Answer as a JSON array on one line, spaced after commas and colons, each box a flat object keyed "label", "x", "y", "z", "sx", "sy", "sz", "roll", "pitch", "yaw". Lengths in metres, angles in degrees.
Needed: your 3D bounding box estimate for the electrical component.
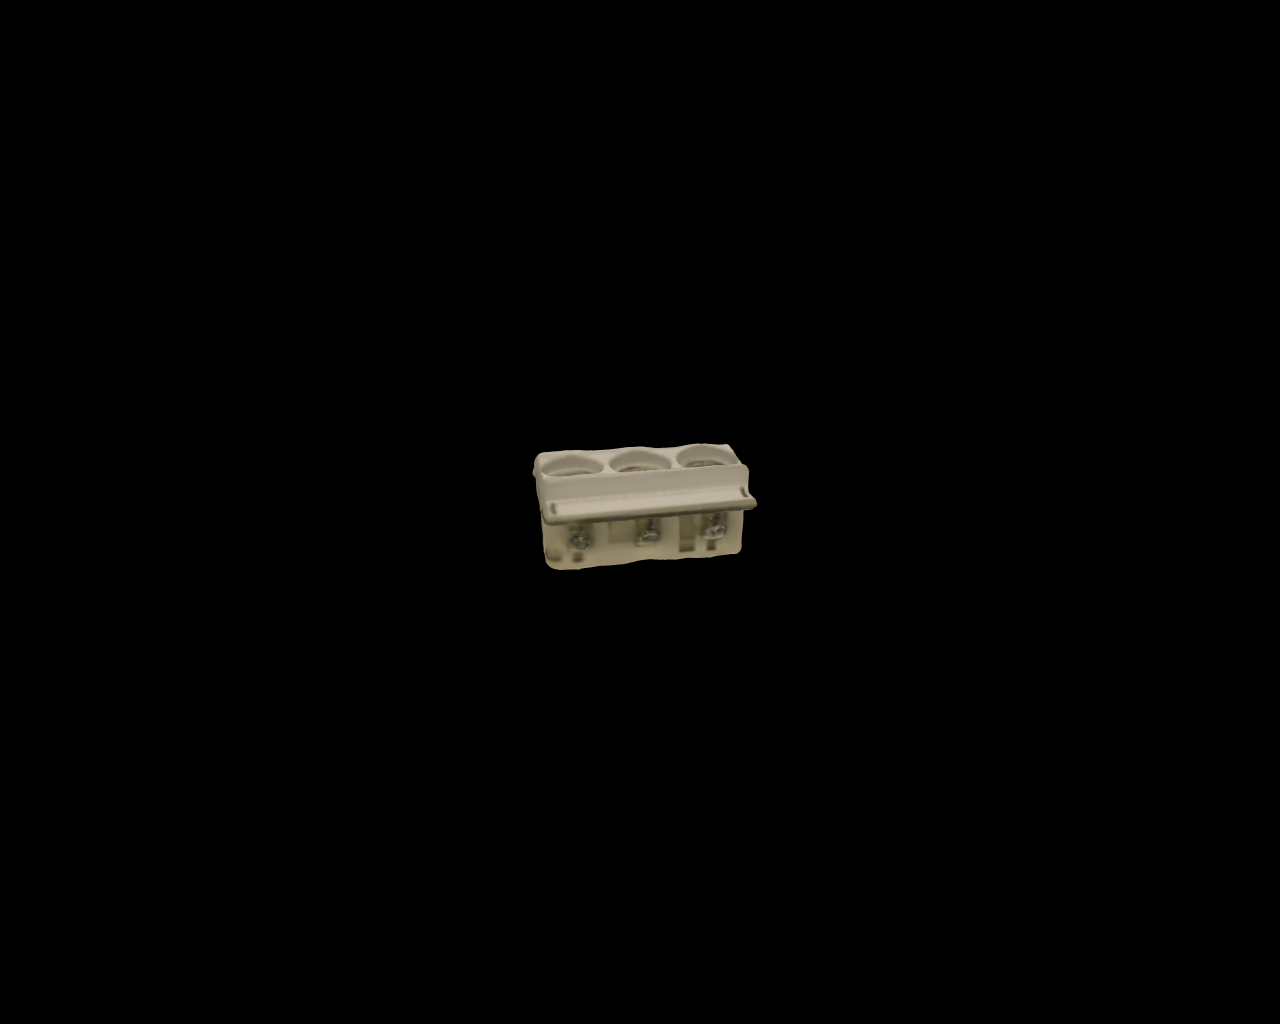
[{"label": "electrical component", "x": 0.001, "y": -0.003, "z": 0.650, "sx": 0.121, "sy": 0.063, "sz": 0.079, "roll": -4, "pitch": 24, "yaw": -9}]
